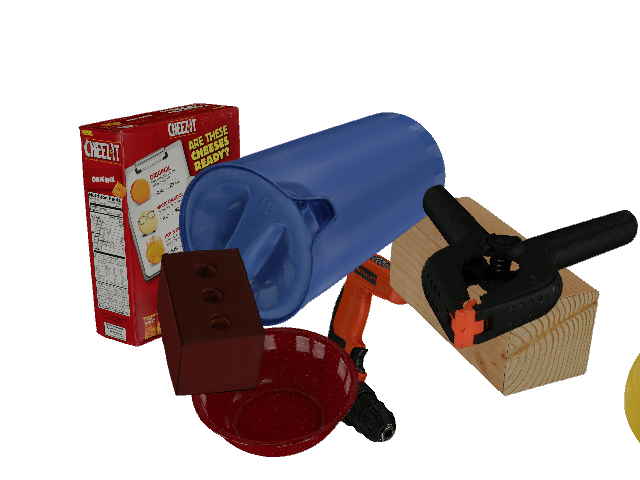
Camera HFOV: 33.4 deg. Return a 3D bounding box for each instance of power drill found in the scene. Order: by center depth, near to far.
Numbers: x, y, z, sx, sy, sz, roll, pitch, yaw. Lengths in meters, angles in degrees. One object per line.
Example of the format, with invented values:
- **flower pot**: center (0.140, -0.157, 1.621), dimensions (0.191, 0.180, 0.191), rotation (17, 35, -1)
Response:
- **power drill**: center (0.050, 0.118, 1.238), dimensions (0.057, 0.188, 0.185), rotation (13, 15, -41)

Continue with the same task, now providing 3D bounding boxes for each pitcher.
- **pitcher**: center (-0.003, -0.029, 0.916), dimensions (0.149, 0.145, 0.242), rotation (28, 33, 25)

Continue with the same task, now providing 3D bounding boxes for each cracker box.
- **cracker box**: center (-0.155, -0.021, 1.075), dimensions (0.072, 0.214, 0.163), rotation (10, 19, 36)

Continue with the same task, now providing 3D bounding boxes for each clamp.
- **clamp**: center (0.119, 0.012, 0.757), dimensions (0.165, 0.036, 0.209), rotation (12, 29, 26)

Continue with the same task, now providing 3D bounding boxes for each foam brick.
- **foam brick**: center (-0.071, 0.051, 0.673), dimensions (0.053, 0.051, 0.078), rotation (-4, 45, -19)

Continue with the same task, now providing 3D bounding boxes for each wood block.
- **wood block**: center (0.154, 0.044, 0.998), dimensions (0.090, 0.090, 0.206), rotation (-10, 30, -23)

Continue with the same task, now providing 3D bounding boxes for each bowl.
- **bowl**: center (-0.042, 0.157, 1.037), dimensions (0.162, 0.055, 0.162), rotation (-3, 37, 2)

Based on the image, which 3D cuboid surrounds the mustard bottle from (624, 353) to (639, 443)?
- **mustard bottle**: center (0.219, 0.098, 0.576), dimensions (0.096, 0.058, 0.191), rotation (-6, 35, -2)
